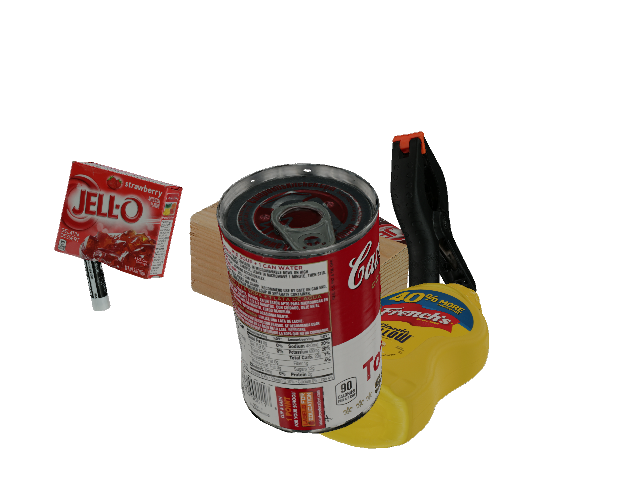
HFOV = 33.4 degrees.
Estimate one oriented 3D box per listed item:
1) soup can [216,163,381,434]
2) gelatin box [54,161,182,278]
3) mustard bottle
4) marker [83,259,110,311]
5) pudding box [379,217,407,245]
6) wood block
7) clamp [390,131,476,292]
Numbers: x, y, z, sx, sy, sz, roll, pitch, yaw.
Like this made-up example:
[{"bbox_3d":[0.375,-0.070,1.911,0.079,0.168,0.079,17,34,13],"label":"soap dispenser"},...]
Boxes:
[{"bbox_3d":[-0.007,0.027,0.471,0.068,0.102,0.068,-3,34,2],"label":"soup can"},{"bbox_3d":[-0.157,-0.017,0.826,0.089,0.073,0.030,16,7,20],"label":"gelatin box"},{"bbox_3d":[0.062,0.074,0.736,0.096,0.058,0.191,11,23,31],"label":"mustard bottle"},{"bbox_3d":[-0.245,0.017,1.141,0.020,0.121,0.020,-6,20,2],"label":"marker"},{"bbox_3d":[0.055,0.012,1.341,0.113,0.039,0.090,-18,28,-26],"label":"pudding box"},{"bbox_3d":[-0.024,0.029,1.070,0.206,0.091,0.090,20,33,29],"label":"wood block"},{"bbox_3d":[0.089,-0.004,0.915,0.039,0.171,0.120,-13,17,24],"label":"clamp"}]
